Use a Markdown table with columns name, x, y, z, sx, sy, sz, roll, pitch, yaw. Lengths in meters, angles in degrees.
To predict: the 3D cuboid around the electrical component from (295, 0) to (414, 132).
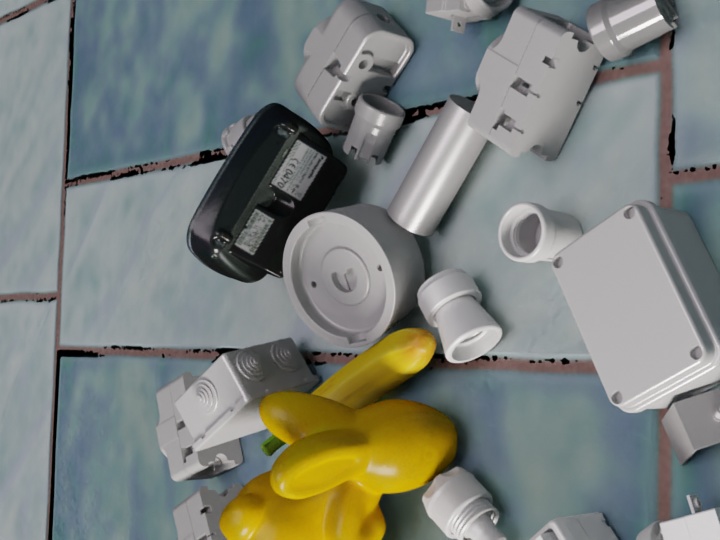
| name | x | y | z | sx | sy | sz | roll | pitch | yaw |
| --- | --- | --- | --- | --- | --- | --- | --- | --- | --- |
| electrical component | -0.008 | -0.169 | 0.877 | 0.095 | 0.054 | 0.059 | -55 | 50 | 28 |

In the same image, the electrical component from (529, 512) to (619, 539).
| name | x | y | z | sx | sy | sz | roll | pitch | yaw |
| --- | --- | --- | --- | --- | --- | --- | --- | --- | --- |
| electrical component | 0.124 | 0.208 | 0.691 | 0.096 | 0.061 | 0.061 | -52 | 52 | 30 |

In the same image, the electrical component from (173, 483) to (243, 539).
| name | x | y | z | sx | sy | sz | roll | pitch | yaw |
| --- | --- | --- | --- | --- | --- | --- | --- | --- | --- |
| electrical component | -0.129 | 0.246 | 0.967 | 0.056 | 0.050 | 0.089 | -40 | 58 | 37 |

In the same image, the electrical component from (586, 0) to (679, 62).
| name | x | y | z | sx | sy | sz | roll | pitch | yaw |
| --- | --- | --- | --- | --- | --- | --- | --- | --- | --- |
| electrical component | 0.175 | -0.161 | 0.691 | 0.046 | 0.040 | 0.040 | -21 | 71 | 38 |

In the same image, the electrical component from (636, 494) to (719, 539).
| name | x | y | z | sx | sy | sz | roll | pitch | yaw |
| --- | --- | --- | --- | --- | --- | --- | --- | --- | --- |
| electrical component | 0.196 | 0.167 | 0.631 | 0.055 | 0.048 | 0.066 | -26 | 67 | 34 |

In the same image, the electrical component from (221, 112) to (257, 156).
| name | x | y | z | sx | sy | sz | roll | pitch | yaw |
| --- | --- | --- | --- | --- | --- | --- | --- | --- | --- |
| electrical component | -0.091 | -0.122 | 0.969 | 0.062 | 0.048 | 0.048 | -35 | 62 | 32 |

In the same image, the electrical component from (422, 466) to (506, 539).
| name | x | y | z | sx | sy | sz | roll | pitch | yaw |
| --- | --- | --- | --- | --- | --- | --- | --- | --- | --- |
| electrical component | 0.077 | 0.173 | 0.759 | 0.062 | 0.043 | 0.043 | 44 | 117 | 39 |

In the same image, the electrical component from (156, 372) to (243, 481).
| name | x | y | z | sx | sy | sz | roll | pitch | yaw |
| --- | --- | --- | --- | --- | --- | --- | --- | --- | --- |
| electrical component | -0.153 | 0.147 | 1.002 | 0.056 | 0.050 | 0.089 | -32 | 63 | 40 |

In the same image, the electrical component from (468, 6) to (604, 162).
| name | x | y | z | sx | sy | sz | roll | pitch | yaw |
| --- | --- | --- | --- | --- | --- | --- | --- | --- | --- |
| electrical component | 0.118 | -0.128 | 0.737 | 0.056 | 0.050 | 0.089 | 43 | 120 | 41 |

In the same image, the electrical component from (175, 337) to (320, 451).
| name | x | y | z | sx | sy | sz | roll | pitch | yaw |
| --- | --- | --- | --- | --- | --- | --- | --- | --- | --- |
| electrical component | -0.098 | 0.103 | 0.914 | 0.100 | 0.100 | 0.048 | -44 | 69 | 35 |

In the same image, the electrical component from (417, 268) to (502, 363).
| name | x | y | z | sx | sy | sz | roll | pitch | yaw |
| --- | --- | --- | --- | --- | --- | --- | --- | --- | --- |
| electrical component | 0.071 | 0.033 | 0.778 | 0.045 | 0.045 | 0.055 | -49 | 53 | 32 |

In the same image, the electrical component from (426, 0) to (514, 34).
| name | x | y | z | sx | sy | sz | roll | pitch | yaw |
| --- | --- | --- | --- | --- | --- | --- | --- | --- | --- |
| electrical component | 0.082 | -0.209 | 0.791 | 0.055 | 0.048 | 0.066 | 11 | 94 | 55 |

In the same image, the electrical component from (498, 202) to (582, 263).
| name | x | y | z | sx | sy | sz | roll | pitch | yaw |
| --- | --- | --- | --- | --- | --- | --- | --- | --- | --- |
| electrical component | 0.123 | -0.024 | 0.727 | 0.040 | 0.046 | 0.040 | -6 | 82 | 47 |

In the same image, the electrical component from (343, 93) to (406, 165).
| name | x | y | z | sx | sy | sz | roll | pitch | yaw |
| --- | --- | --- | --- | --- | --- | --- | --- | --- | --- |
| electrical component | 0.010 | -0.113 | 0.863 | 0.040 | 0.040 | 0.046 | 46 | 124 | 39 |

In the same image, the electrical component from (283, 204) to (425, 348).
| name | x | y | z | sx | sy | sz | roll | pitch | yaw |
| --- | --- | --- | --- | --- | --- | --- | --- | --- | --- |
| electrical component | 0.000 | 0.000 | 0.839 | 0.108 | 0.060 | 0.108 | 14 | 114 | 34 |

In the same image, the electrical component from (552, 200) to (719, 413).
| name | x | y | z | sx | sy | sz | roll | pitch | yaw |
| --- | --- | --- | --- | --- | --- | --- | --- | --- | --- |
| electrical component | 0.177 | 0.023 | 0.657 | 0.078 | 0.057 | 0.113 | -39 | 59 | 37 |
